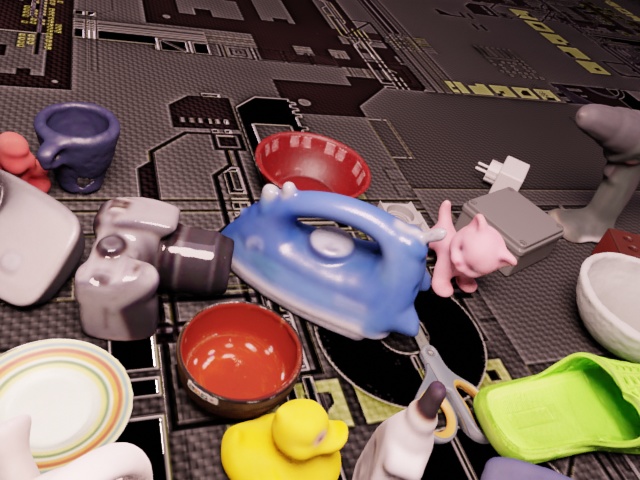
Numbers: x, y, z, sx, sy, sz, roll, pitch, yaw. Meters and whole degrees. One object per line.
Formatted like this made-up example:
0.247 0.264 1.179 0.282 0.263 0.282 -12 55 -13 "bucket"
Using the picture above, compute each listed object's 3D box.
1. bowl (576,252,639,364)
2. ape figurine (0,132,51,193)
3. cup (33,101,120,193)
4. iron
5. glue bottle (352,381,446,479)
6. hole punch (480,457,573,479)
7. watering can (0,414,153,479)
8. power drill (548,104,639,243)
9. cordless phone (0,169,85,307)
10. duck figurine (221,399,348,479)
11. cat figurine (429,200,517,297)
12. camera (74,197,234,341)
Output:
0.384 0.097 0.705 0.167 0.075 0.167 10 40 -8 "bowl"
-0.338 -0.075 0.631 0.078 0.092 0.076 -26 55 -40 "ape figurine"
-0.288 -0.095 0.670 0.091 0.095 0.118 17 39 0 "cup"
0.006 0.002 0.626 0.258 0.141 0.119 21 39 5 "iron"
0.060 0.162 0.432 0.037 0.173 0.078 18 39 1 "glue bottle"
0.165 0.240 0.445 0.108 0.091 0.101 19 39 3 "hole punch"
-0.146 0.177 0.324 0.172 0.194 0.101 24 40 9 "watering can"
0.428 -0.095 0.840 0.230 0.208 0.075 0 42 -20 "power drill"
-0.294 -0.040 0.533 0.147 0.185 0.094 26 40 11 "cordless phone"
-0.026 0.163 0.469 0.104 0.086 0.077 10 40 -9 "duck figurine"
0.177 0.006 0.702 0.067 0.118 0.127 -5 44 -25 "cat figurine"
-0.158 0.021 0.577 0.137 0.101 0.143 9 40 -9 "camera"
